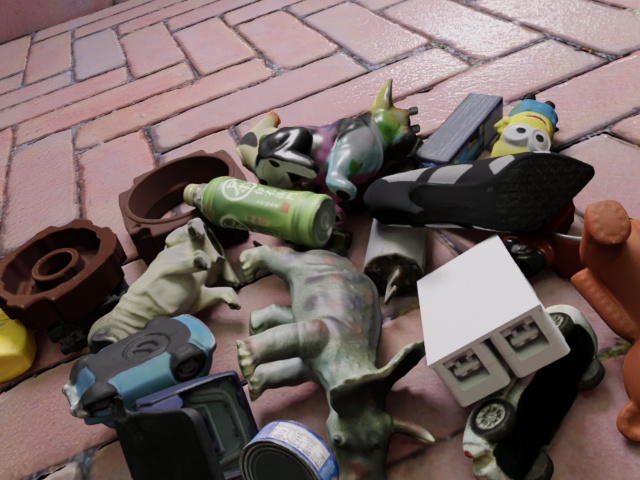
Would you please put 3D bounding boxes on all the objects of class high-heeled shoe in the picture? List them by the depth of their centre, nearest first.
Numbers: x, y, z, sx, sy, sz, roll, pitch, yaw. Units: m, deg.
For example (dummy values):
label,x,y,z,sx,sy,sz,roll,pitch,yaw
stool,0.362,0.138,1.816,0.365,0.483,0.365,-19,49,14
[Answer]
label,x,y,z,sx,sy,sz,roll,pitch,yaw
high-heeled shoe,0.180,-0.061,0.645,0.249,0.086,0.145,-10,15,-8

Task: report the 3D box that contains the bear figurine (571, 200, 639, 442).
label,x,y,z,sx,sy,sz,roll,pitch,yaw
bear figurine,0.301,0.069,0.473,0.120,0.131,0.196,-7,64,8

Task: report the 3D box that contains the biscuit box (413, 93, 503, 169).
label,x,y,z,sx,sy,sz,roll,pitch,yaw
biscuit box,0.222,-0.158,0.854,0.063,0.059,0.203,19,51,35

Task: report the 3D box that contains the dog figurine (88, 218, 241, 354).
label,x,y,z,sx,sy,sz,roll,pitch,yaw
dog figurine,-0.217,0.067,0.718,0.191,0.121,0.172,-29,22,3

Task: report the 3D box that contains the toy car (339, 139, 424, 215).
label,x,y,z,sx,sy,sz,roll,pitch,yaw
toy car,0.092,-0.112,0.851,0.089,0.053,0.202,11,48,39

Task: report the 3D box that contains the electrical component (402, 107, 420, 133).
label,x,y,z,sx,sy,sz,roll,pitch,yaw
electrical component,0.126,-0.197,0.930,0.094,0.063,0.021,-13,40,7

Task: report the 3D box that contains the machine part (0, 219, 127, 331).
label,x,y,z,sx,sy,sz,roll,pitch,yaw
machine part,-0.357,0.044,0.740,0.179,0.055,0.179,-9,40,8

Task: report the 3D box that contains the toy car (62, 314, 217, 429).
label,x,y,z,sx,sy,sz,roll,pitch,yaw
toy car,-0.187,0.159,0.593,0.162,0.102,0.109,-28,29,-28

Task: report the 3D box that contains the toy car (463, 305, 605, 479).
label,x,y,z,sx,sy,sz,roll,pitch,yaw
toy car,0.199,0.143,0.496,0.202,0.073,0.056,-44,12,-28

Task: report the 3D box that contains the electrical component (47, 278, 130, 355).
label,x,y,z,sx,sy,sz,roll,pitch,yaw
electrical component,-0.333,0.085,0.771,0.115,0.058,0.134,-27,40,-15

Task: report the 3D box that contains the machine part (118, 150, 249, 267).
label,x,y,z,sx,sy,sz,roll,pitch,yaw
machine part,-0.215,-0.057,0.873,0.201,0.087,0.202,-25,41,-11

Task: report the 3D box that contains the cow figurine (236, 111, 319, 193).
label,x,y,z,sx,sy,sz,roll,pitch,yaw
cow figurine,-0.062,-0.103,0.839,0.127,0.085,0.195,-38,60,-10

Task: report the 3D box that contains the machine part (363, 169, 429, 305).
label,x,y,z,sx,sy,sz,roll,pitch,yaw
machine part,0.106,-0.011,0.712,0.079,0.079,0.243,-2,42,17

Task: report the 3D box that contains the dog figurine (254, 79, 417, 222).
label,x,y,z,sx,sy,sz,roll,pitch,yaw
dog figurine,0.032,-0.143,0.764,0.192,0.108,0.219,27,62,6

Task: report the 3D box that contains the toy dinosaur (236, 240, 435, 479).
label,x,y,z,sx,sy,sz,roll,pitch,yaw
toy dinosaur,0.006,0.084,0.613,0.192,0.131,0.405,-5,35,-4

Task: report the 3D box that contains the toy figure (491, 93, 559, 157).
label,x,y,z,sx,sy,sz,roll,pitch,yaw
toy figure,0.309,-0.152,0.802,0.082,0.089,0.180,7,37,25

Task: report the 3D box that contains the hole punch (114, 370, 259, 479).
label,x,y,z,sx,sy,sz,roll,pitch,yaw
hole punch,-0.122,0.195,0.519,0.116,0.142,0.092,-15,9,27

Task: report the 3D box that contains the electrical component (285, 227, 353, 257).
label,x,y,z,sx,sy,sz,roll,pitch,yaw
electrical component,0.000,-0.002,0.752,0.102,0.078,0.045,18,91,30

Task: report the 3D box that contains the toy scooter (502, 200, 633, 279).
label,x,y,z,sx,sy,sz,roll,pitch,yaw
toy scooter,0.314,-0.003,0.632,0.184,0.075,0.135,7,43,33
